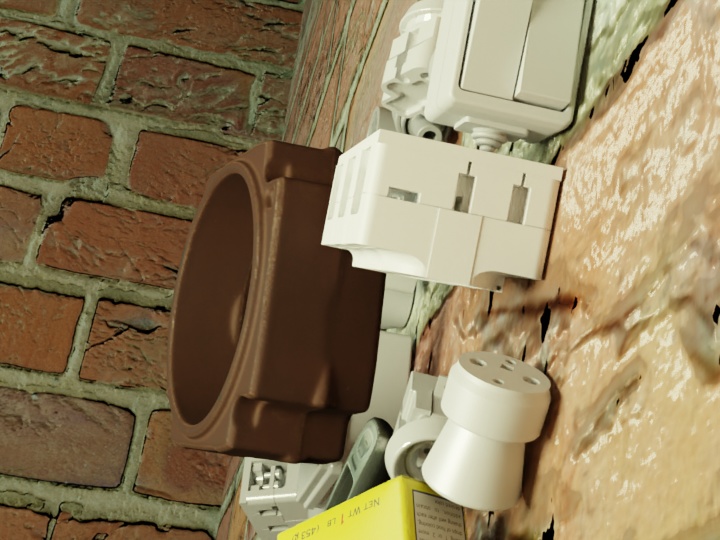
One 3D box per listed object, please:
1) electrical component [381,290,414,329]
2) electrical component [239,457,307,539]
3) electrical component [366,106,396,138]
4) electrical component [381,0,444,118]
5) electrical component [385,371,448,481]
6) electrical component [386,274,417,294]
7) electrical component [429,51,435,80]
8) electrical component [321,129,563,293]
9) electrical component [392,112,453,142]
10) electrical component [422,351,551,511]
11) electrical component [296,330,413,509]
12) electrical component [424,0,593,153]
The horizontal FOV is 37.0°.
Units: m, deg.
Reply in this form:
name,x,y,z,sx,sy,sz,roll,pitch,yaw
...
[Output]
name,x,y,z,sx,sy,sz,roll,pitch,yaw
electrical component,0.000,0.000,0.808,0.044,0.077,0.079,113,166,-57
electrical component,-0.056,0.160,0.951,0.089,0.062,0.150,71,-164,-45
electrical component,0.030,-0.094,0.829,0.055,0.047,0.055,-169,90,-82
electrical component,0.050,-0.139,0.706,0.078,0.058,0.057,-16,56,53
electrical component,0.038,0.088,0.551,0.055,0.048,0.066,-79,3,-66
electrical component,0.027,-0.035,0.741,0.050,0.056,0.089,-94,17,-60
electrical component,0.069,-0.114,0.624,0.065,0.044,0.044,-131,52,-74
electrical component,0.035,-0.026,0.562,0.150,0.089,0.061,-172,93,-82
electrical component,0.046,-0.105,0.756,0.062,0.043,0.043,-96,19,-60
electrical component,0.055,0.068,0.462,0.045,0.045,0.055,-104,27,-71
electrical component,-0.004,0.109,0.767,0.108,0.056,0.108,117,162,-61
electrical component,0.071,-0.103,0.514,0.061,0.062,0.096,166,114,-81
